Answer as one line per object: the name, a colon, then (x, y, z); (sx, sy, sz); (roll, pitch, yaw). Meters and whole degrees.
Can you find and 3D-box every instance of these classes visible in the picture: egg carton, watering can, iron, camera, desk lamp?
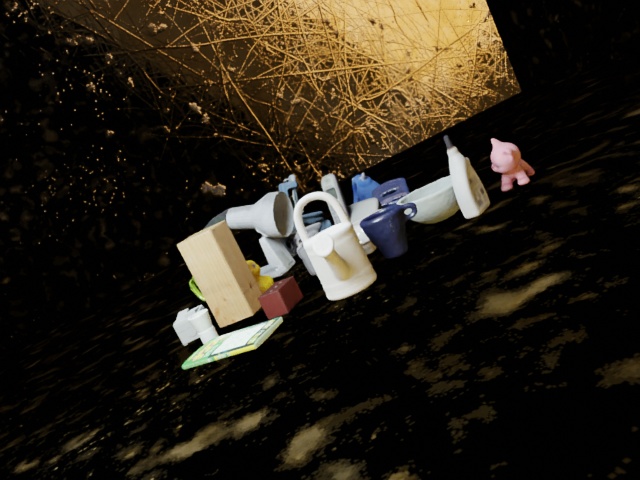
egg carton: (0.123, -0.021, 1.317); (0.150, 0.069, 0.107); (-30, 10, -27)
watering can: (0.022, 0.004, 1.044); (0.101, 0.194, 0.172); (-28, 9, -12)
iron: (0.134, -0.137, 1.730); (0.118, 0.141, 0.258); (-27, 9, -6)
camera: (0.013, 0.005, 1.373); (0.137, 0.101, 0.143); (-26, 9, 1)
desk lamp: (-0.148, -0.008, 1.527); (0.202, 0.213, 0.118); (-21, 10, 27)

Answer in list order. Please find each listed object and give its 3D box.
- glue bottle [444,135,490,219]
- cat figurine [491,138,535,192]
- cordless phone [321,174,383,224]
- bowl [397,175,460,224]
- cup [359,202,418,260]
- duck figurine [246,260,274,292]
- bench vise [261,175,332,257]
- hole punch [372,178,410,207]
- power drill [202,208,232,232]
glue bottle: (0.290, -0.134, 1.166); (0.037, 0.173, 0.078); (-17, 12, 42)
cat figurine: (0.410, -0.175, 1.248); (0.067, 0.118, 0.128); (-20, 10, 31)
cordless phone: (0.079, -0.093, 1.482); (0.147, 0.185, 0.094); (-19, 11, 38)
bowl: (0.259, -0.082, 1.274); (0.167, 0.075, 0.167); (-25, 9, 5)
cup: (0.149, -0.017, 1.136); (0.117, 0.095, 0.092); (-24, 9, 13)
duck figurine: (-0.164, 0.090, 1.420); (0.077, 0.086, 0.104); (-27, 9, -6)
bench vise: (-0.084, -0.070, 1.694); (0.208, 0.220, 0.121); (-32, 11, -34)
hole punch: (0.201, -0.114, 1.569); (0.108, 0.091, 0.101); (-24, 9, 12)
power drill: (-0.268, 0.029, 1.667); (0.075, 0.208, 0.230); (-21, 10, 25)
